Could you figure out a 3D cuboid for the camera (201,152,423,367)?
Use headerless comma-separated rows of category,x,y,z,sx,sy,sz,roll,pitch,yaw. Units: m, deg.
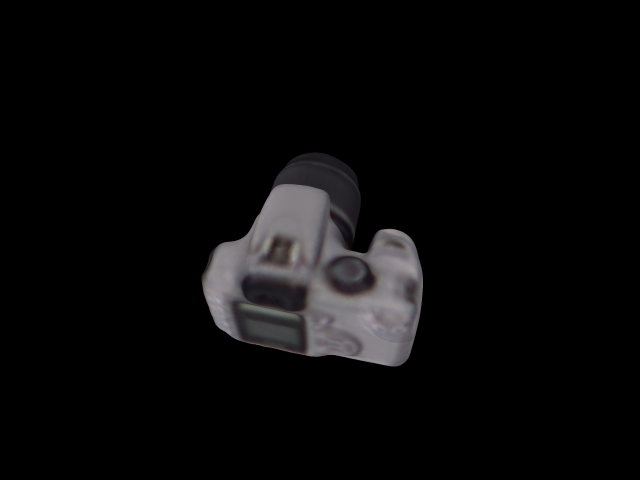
camera,0.004,0.001,0.400,0.143,0.101,0.137,9,54,7
